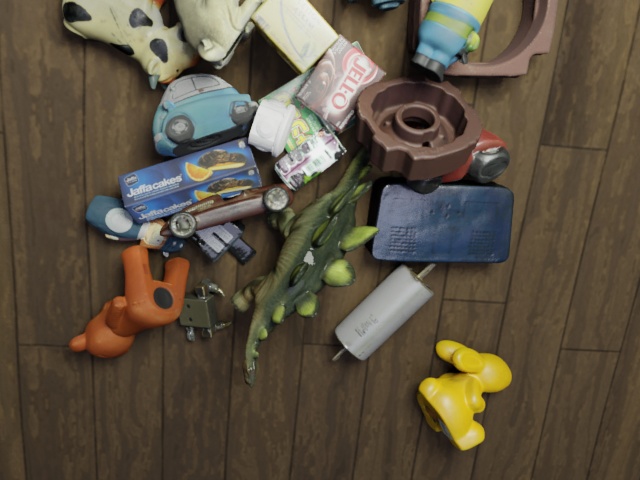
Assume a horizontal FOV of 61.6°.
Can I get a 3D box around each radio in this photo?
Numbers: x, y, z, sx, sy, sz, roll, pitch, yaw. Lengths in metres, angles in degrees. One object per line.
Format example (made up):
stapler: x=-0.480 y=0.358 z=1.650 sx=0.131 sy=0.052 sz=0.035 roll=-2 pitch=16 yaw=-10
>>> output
radio: x=0.195 y=-0.033 z=0.881 sx=0.230 sy=0.073 sz=0.131 roll=1 pitch=105 yaw=-7

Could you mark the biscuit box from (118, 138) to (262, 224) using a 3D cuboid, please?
biscuit box: x=-0.195 y=-0.088 z=0.813 sx=0.203 sy=0.059 sz=0.063 roll=-19 pitch=64 yaw=-6

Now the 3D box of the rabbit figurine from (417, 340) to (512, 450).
rabbit figurine: x=0.260 y=0.257 z=0.965 sx=0.173 sy=0.122 sz=0.162 roll=-28 pitch=98 yaw=-11

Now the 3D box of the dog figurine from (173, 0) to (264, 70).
dog figurine: x=-0.177 y=-0.333 z=0.712 sx=0.190 sy=0.172 sz=0.121 roll=33 pitch=128 yaw=-14

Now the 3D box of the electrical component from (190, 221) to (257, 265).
electrical component: x=-0.158 y=-0.002 z=0.870 sx=0.075 sy=0.048 sz=0.119 roll=-41 pitch=104 yaw=7

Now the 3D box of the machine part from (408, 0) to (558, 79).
machine part: x=0.235 y=-0.341 z=0.787 sx=0.201 sy=0.087 sz=0.201 roll=-1 pitch=108 yaw=-4

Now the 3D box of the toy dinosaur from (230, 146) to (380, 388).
toy dinosaur: x=-0.002 y=-0.002 z=0.807 sx=0.105 sy=0.199 sz=0.471 roll=34 pitch=68 yaw=-27

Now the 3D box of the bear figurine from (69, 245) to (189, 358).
bear figurine: x=-0.309 y=0.110 z=0.869 sx=0.196 sy=0.132 sz=0.120 roll=-28 pitch=148 yaw=33

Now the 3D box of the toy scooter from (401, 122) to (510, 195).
toy scooter: x=0.194 y=-0.143 z=0.836 sx=0.184 sy=0.135 sz=0.075 roll=-14 pitch=144 yaw=-18

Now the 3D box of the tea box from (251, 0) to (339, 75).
tea box: x=-0.036 y=-0.284 z=0.735 sx=0.068 sy=0.170 sz=0.098 roll=-44 pitch=107 yaw=8

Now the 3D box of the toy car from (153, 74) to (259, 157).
toy car: x=-0.177 y=-0.190 z=0.788 sx=0.162 sy=0.109 sz=0.103 roll=-23 pitch=90 yaw=-8

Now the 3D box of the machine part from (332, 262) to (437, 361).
machine part: x=0.108 y=0.122 z=0.914 sx=0.243 sy=0.079 sz=0.079 roll=-44 pitch=105 yaw=8

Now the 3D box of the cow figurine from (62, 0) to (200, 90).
cow figurine: x=-0.263 y=-0.294 z=0.757 sx=0.195 sy=0.085 sz=0.127 roll=19 pitch=106 yaw=-7

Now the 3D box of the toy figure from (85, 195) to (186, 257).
toy figure: x=-0.287 y=-0.019 z=0.849 sx=0.154 sy=0.058 sz=0.064 roll=24 pitch=117 yaw=-13

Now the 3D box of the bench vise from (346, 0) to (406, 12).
bench vise: x=0.031 y=-0.424 z=0.725 sx=0.241 sy=0.129 sz=0.223 roll=-11 pitch=113 yaw=-12

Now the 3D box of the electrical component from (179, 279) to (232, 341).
electrical component: x=-0.196 y=0.118 z=0.906 sx=0.078 sy=0.045 sz=0.102 roll=-4 pitch=106 yaw=25

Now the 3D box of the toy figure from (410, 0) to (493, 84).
toy figure: x=0.185 y=-0.301 z=0.703 sx=0.082 sy=0.089 sz=0.180 roll=26 pitch=100 yaw=-17

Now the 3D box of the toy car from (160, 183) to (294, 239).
toy car: x=-0.138 y=-0.044 z=0.794 sx=0.202 sy=0.089 sz=0.053 roll=-15 pitch=98 yaw=-11

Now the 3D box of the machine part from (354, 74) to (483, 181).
machine part: x=0.137 y=-0.162 z=0.767 sx=0.179 sy=0.179 sz=0.056 roll=-3 pitch=145 yaw=-4
